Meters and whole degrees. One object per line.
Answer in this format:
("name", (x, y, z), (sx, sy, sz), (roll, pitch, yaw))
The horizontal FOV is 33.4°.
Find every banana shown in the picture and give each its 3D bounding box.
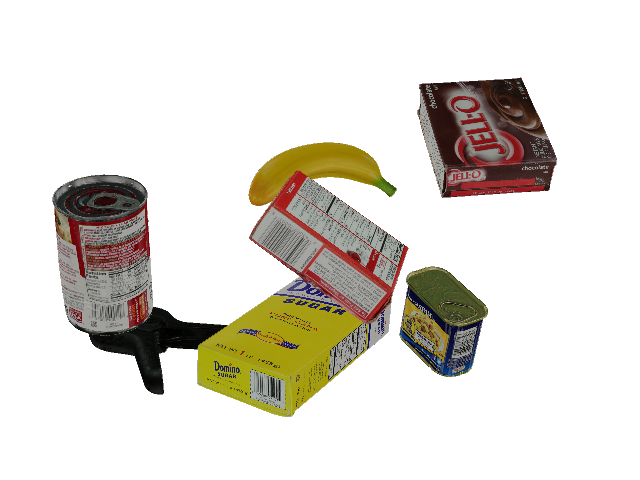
("banana", (-0.004, -0.074, 1.134), (0.197, 0.037, 0.070), (-7, 47, -38))

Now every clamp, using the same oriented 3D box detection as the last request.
("clamp", (-0.177, 0.102, 1.096), (0.210, 0.036, 0.164), (12, 18, 31))

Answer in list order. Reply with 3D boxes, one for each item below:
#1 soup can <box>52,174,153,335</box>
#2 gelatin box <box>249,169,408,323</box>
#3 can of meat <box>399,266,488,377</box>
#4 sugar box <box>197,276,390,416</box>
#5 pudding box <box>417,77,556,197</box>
("soup can", (-0.160, 0.011, 0.796), (0.068, 0.102, 0.068), (1, 30, -1))
("gelatin box", (0.007, 0.003, 0.643), (0.089, 0.030, 0.073), (36, 23, -4))
("can of meat", (0.137, 0.093, 1.211), (0.057, 0.084, 0.102), (-15, 40, -29))
("sugar box", (-0.018, 0.084, 0.926), (0.093, 0.048, 0.175), (16, 30, 26))
("pudding box", (0.133, -0.085, 0.872), (0.090, 0.039, 0.113), (-4, 42, -6))
